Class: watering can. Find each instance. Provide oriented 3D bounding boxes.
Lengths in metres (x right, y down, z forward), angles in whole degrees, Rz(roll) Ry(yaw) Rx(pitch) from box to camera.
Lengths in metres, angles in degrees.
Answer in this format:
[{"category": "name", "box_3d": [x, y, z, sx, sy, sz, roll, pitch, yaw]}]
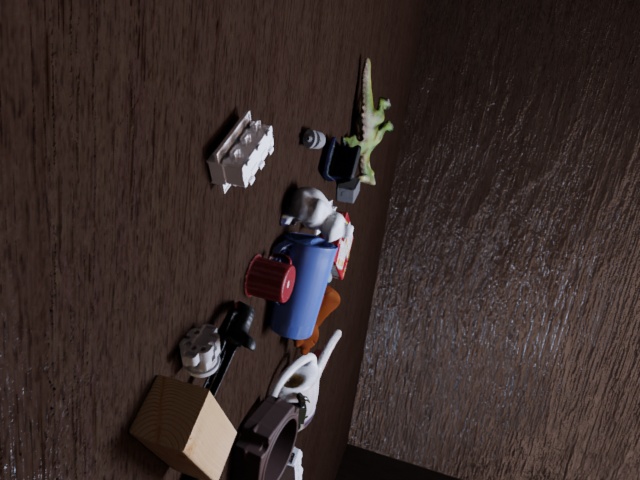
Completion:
[{"category": "watering can", "box_3d": [-0.040, 0.420, 1.512, 0.352, 0.104, 0.220, -29, 131, -49]}]

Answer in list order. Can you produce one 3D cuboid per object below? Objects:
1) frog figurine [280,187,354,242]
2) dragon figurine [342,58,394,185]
[{"category": "frog figurine", "box_3d": [0.004, -0.061, 1.217, 0.136, 0.160, 0.124, 54, 49, -72]}, {"category": "dragon figurine", "box_3d": [0.139, -0.357, 1.686, 0.248, 0.122, 0.401, -59, 144, -37]}]
